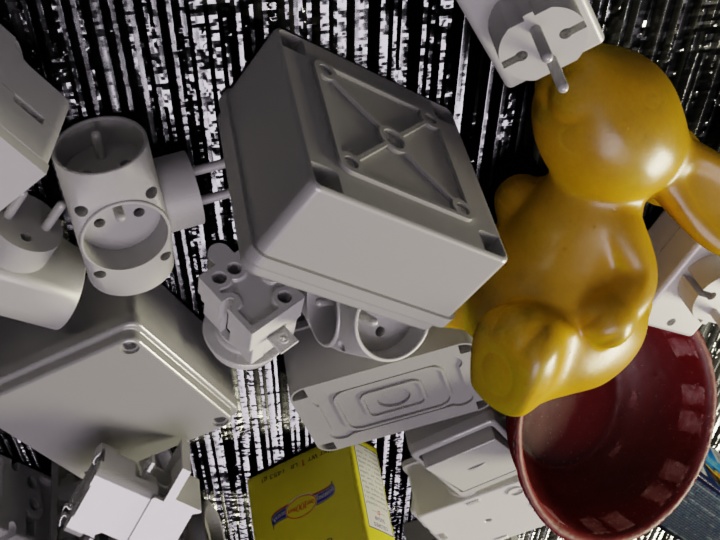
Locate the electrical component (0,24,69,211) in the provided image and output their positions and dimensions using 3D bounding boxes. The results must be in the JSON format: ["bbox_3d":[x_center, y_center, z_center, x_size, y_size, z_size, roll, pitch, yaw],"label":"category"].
[{"bbox_3d":[-0.207,-0.046,0.447,0.150,0.061,0.089,-32,123,23],"label":"electrical component"}]

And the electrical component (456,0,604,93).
[{"bbox_3d":[0.071,-0.105,0.446,0.047,0.076,0.065,-25,139,16],"label":"electrical component"}]

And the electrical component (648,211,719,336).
[{"bbox_3d":[0.195,0.005,0.602,0.047,0.075,0.083,14,124,-29],"label":"electrical component"}]

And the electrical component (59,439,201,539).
[{"bbox_3d":[-0.127,0.130,0.595,0.064,0.042,0.081,29,97,-17],"label":"electrical component"}]

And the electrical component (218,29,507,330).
[{"bbox_3d":[-0.001,-0.040,0.482,0.109,0.108,0.056,19,129,-33],"label":"electrical component"}]

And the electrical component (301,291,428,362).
[{"bbox_3d":[0.000,0.000,0.564,0.044,0.077,0.079,-5,104,-25],"label":"electrical component"}]

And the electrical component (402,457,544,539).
[{"bbox_3d":[0.090,0.166,0.801,0.100,0.048,0.099,-22,140,12],"label":"electrical component"}]

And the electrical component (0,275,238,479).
[{"bbox_3d":[-0.142,0.059,0.604,0.109,0.056,0.108,-23,140,13],"label":"electrical component"}]

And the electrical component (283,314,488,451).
[{"bbox_3d":[0.015,0.053,0.639,0.113,0.057,0.078,-16,141,5],"label":"electrical component"}]

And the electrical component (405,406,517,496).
[{"bbox_3d":[0.076,0.111,0.721,0.062,0.061,0.096,-26,139,17],"label":"electrical component"}]

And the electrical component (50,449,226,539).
[{"bbox_3d":[-0.140,0.193,0.728,0.060,0.105,0.186,-15,141,4],"label":"electrical component"}]

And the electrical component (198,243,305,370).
[{"bbox_3d":[-0.061,0.024,0.586,0.048,0.066,0.055,-35,160,-28],"label":"electrical component"}]

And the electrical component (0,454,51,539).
[{"bbox_3d":[-0.246,0.158,0.699,0.059,0.053,0.095,-29,138,19],"label":"electrical component"}]

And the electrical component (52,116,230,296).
[{"bbox_3d":[-0.099,-0.034,0.513,0.079,0.044,0.077,-17,136,-13],"label":"electrical component"}]

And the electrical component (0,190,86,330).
[{"bbox_3d":[-0.170,-0.011,0.523,0.077,0.043,0.079,19,131,-33],"label":"electrical component"}]
